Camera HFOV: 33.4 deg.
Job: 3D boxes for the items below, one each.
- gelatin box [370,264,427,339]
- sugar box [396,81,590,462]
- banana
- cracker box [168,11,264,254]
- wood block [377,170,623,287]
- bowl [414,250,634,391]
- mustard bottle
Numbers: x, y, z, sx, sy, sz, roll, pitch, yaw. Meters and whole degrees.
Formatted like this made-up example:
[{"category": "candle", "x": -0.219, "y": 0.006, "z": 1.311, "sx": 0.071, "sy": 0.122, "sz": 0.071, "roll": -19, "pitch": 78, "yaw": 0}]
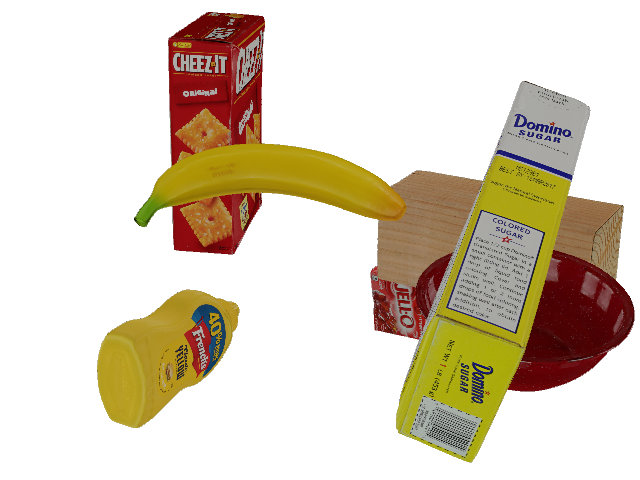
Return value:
[{"category": "gelatin box", "x": 0.103, "y": 0.077, "z": 1.336, "sx": 0.073, "sy": 0.089, "sz": 0.030, "roll": 10, "pitch": 31, "yaw": 28}, {"category": "sugar box", "x": 0.088, "y": 0.010, "z": 0.524, "sx": 0.048, "sy": 0.093, "sz": 0.176, "roll": 22, "pitch": 48, "yaw": 8}, {"category": "banana", "x": -0.037, "y": -0.041, "z": 0.793, "sx": 0.198, "sy": 0.069, "sz": 0.037, "roll": -3, "pitch": -23, "yaw": 0}, {"category": "cracker box", "x": -0.102, "y": -0.114, "z": 1.093, "sx": 0.072, "sy": 0.214, "sz": 0.164, "roll": 5, "pitch": 21, "yaw": 6}, {"category": "wood block", "x": 0.165, "y": 0.002, "z": 0.998, "sx": 0.206, "sy": 0.090, "sz": 0.090, "roll": 12, "pitch": 25, "yaw": 29}, {"category": "bowl", "x": 0.150, "y": 0.065, "z": 0.806, "sx": 0.162, "sy": 0.055, "sz": 0.162, "roll": 1, "pitch": 30, "yaw": -1}, {"category": "mustard bottle", "x": -0.138, "y": 0.102, "z": 1.052, "sx": 0.058, "sy": 0.096, "sz": 0.191, "roll": 10, "pitch": 23, "yaw": 26}]
